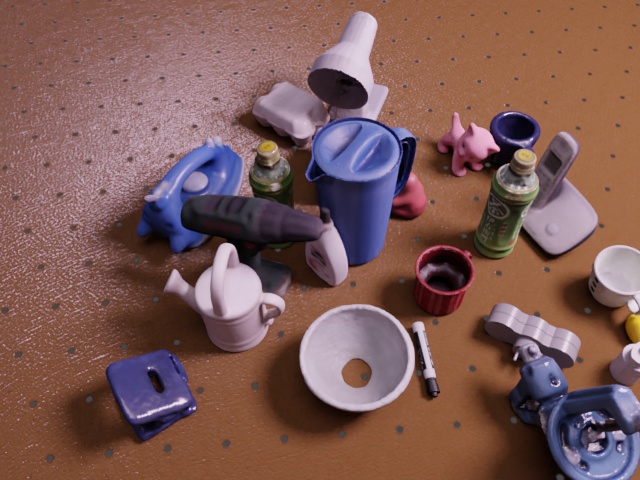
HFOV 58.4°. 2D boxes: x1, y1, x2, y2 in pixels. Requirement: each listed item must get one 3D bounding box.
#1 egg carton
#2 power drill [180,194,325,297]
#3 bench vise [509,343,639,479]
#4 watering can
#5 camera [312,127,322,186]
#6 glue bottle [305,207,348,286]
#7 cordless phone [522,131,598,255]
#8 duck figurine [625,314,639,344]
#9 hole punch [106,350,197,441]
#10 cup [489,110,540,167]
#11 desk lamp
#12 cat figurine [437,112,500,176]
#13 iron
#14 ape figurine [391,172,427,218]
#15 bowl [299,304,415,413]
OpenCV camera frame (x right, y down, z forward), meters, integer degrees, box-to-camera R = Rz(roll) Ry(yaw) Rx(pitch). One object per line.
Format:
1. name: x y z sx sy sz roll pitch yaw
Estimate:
1. egg carton: -0.058 -0.259 1.172 0.150 0.069 0.107 31 61 22
2. power drill: -0.099 0.008 0.895 0.229 0.208 0.076 14 56 12
3. bench vise: 0.320 0.218 0.725 0.122 0.220 0.207 -36 61 -22
4. watering can: -0.143 0.082 0.852 0.173 0.194 0.101 -11 54 -6
5. camera: 0.055 -0.152 1.073 0.137 0.101 0.143 -3 54 0
6. glue bottle: 0.008 0.003 0.918 0.078 0.173 0.037 36 63 25
7. cordless phone: 0.405 -0.077 0.957 0.094 0.185 0.147 -23 57 -14
8. duck figurine: 0.528 0.121 0.873 0.104 0.086 0.077 -10 54 -5
9. hole punch: -0.241 0.213 0.824 0.101 0.091 0.108 -28 58 -18
10. cup: 0.365 -0.172 1.083 0.092 0.095 0.117 -12 55 -7
11. desk lamp: 0.062 -0.319 1.123 0.117 0.214 0.203 15 56 13
12. cat figurine: 0.280 -0.187 1.082 0.067 0.118 0.127 -18 56 -11
13. iron: -0.220 -0.106 1.022 0.118 0.141 0.259 23 58 17
14. ape figurine: 0.157 -0.087 1.029 0.078 0.092 0.076 -31 59 -19
15. bowl: 0.053 0.184 0.847 0.167 0.075 0.167 -1 54 1
